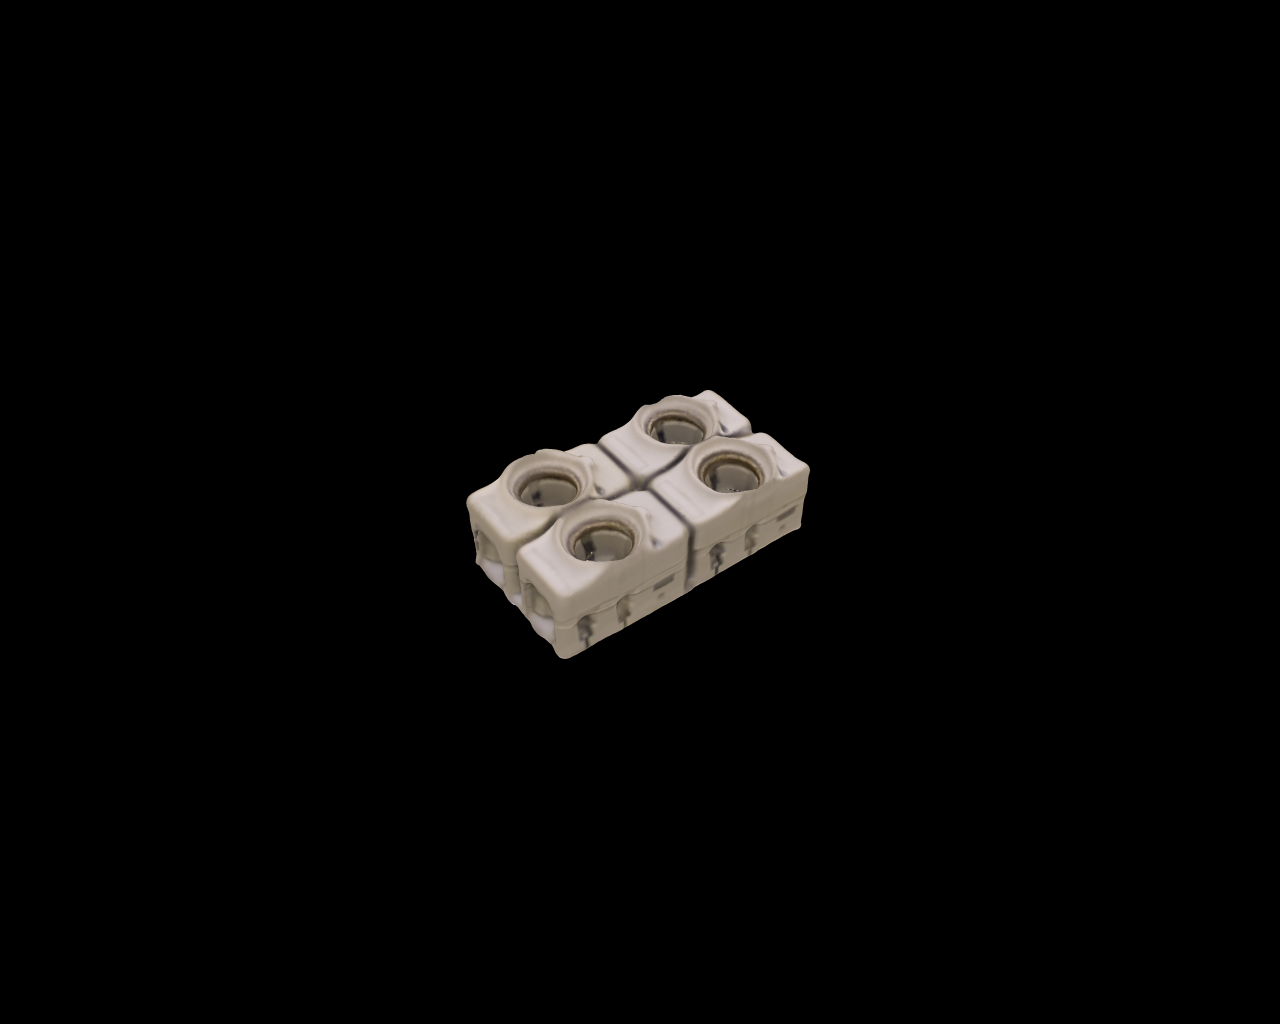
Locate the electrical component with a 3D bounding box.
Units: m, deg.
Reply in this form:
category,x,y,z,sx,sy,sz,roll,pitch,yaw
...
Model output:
category,x,y,z,sx,sy,sz,roll,pitch,yaw
electrical component,0.001,-0.003,0.650,0.186,0.060,0.105,-27,50,-25
